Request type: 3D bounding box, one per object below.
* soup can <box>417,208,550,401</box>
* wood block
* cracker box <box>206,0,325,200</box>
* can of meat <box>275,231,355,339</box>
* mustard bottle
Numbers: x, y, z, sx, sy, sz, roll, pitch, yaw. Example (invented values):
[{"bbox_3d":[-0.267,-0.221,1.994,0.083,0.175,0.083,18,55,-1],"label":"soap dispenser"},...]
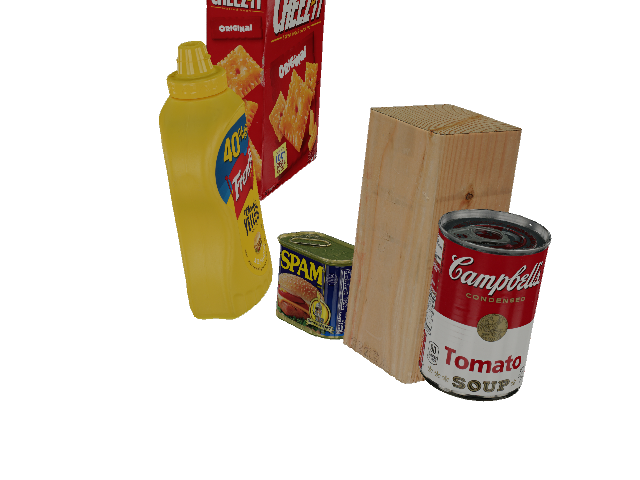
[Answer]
[{"bbox_3d":[0.100,0.039,0.662,0.068,0.102,0.068,5,22,-2],"label":"soup can"},{"bbox_3d":[0.089,0.000,0.875,0.090,0.206,0.090,-7,23,-35],"label":"wood block"},{"bbox_3d":[-0.051,-0.166,1.064,0.072,0.214,0.164,11,22,17],"label":"cracker box"},{"bbox_3d":[0.000,0.044,1.059,0.057,0.084,0.102,-8,20,-38],"label":"can of meat"},{"bbox_3d":[-0.077,-0.047,0.760,0.058,0.191,0.096,0,26,16],"label":"mustard bottle"}]
